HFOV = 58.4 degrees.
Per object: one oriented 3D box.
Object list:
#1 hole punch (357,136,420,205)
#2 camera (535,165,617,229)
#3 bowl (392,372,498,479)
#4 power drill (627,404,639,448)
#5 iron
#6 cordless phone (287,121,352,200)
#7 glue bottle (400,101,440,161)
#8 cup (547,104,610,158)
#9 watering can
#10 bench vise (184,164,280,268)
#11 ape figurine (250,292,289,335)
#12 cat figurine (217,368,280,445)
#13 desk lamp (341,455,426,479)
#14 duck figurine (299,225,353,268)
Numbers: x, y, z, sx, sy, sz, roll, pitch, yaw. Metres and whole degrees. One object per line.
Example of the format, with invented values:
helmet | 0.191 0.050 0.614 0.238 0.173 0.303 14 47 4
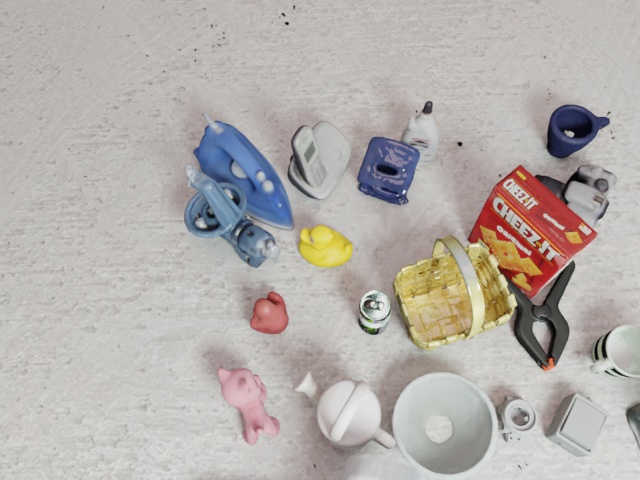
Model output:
hole punch | 0.134 -0.134 1.114 0.108 0.091 0.101 19 69 10
camera | 0.466 -0.087 1.076 0.136 0.101 0.143 27 71 13
bowl | 0.198 0.304 0.933 0.167 0.075 0.167 -1 67 2
power drill | 0.552 0.277 0.859 0.075 0.208 0.229 -14 67 -3
iron | -0.140 -0.135 1.097 0.119 0.141 0.258 -40 71 -14
cordless phone | -0.003 -0.176 1.086 0.094 0.185 0.148 23 70 12
glue bottle | 0.197 -0.212 1.101 0.078 0.173 0.037 7 67 6
cup | 0.499 -0.208 1.130 0.118 0.095 0.091 -10 67 -2
watering can | 0.037 0.268 0.890 0.172 0.194 0.101 10 68 7
bench vise | -0.157 -0.052 1.020 0.207 0.220 0.121 17 69 9
ape figurine | -0.093 0.127 1.010 0.078 0.092 0.076 -37 70 -13
cat figurine | -0.119 0.265 0.939 0.067 0.118 0.127 -24 68 -8
desk lamp | 0.071 0.419 0.813 0.117 0.213 0.203 15 68 9
duck figurine | 0.010 0.004 1.063 0.104 0.086 0.077 12 68 8
